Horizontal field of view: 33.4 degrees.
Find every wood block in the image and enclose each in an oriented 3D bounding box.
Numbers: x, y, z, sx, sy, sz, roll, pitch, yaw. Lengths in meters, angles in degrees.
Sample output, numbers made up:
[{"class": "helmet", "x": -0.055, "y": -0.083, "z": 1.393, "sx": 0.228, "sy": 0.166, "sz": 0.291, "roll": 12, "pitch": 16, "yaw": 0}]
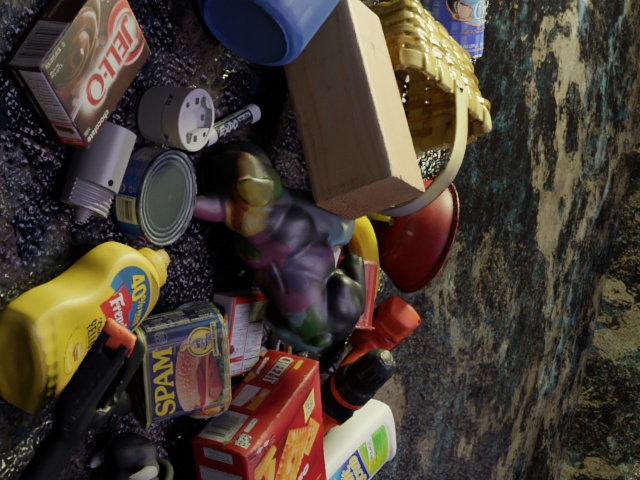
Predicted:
[{"class": "wood block", "x": 0.030, "y": -0.136, "z": 1.096, "sx": 0.090, "sy": 0.090, "sz": 0.206, "roll": 20, "pitch": 53, "yaw": -61}]

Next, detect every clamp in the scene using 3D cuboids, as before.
[{"class": "clamp", "x": -0.180, "y": 0.128, "z": 0.862, "sx": 0.210, "sy": 0.036, "sz": 0.164, "roll": -59, "pitch": 174, "yaw": 37}]

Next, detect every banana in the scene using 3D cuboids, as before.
[{"class": "banana", "x": 0.047, "y": 0.017, "z": 1.359, "sx": 0.069, "sy": 0.037, "sz": 0.198, "roll": -50, "pitch": 143, "yaw": -25}]

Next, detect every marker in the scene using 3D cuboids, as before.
[{"class": "marker", "x": -0.096, "y": -0.107, "z": 1.038, "sx": 0.120, "sy": 0.020, "sz": 0.020, "roll": -38, "pitch": 133, "yaw": -53}]

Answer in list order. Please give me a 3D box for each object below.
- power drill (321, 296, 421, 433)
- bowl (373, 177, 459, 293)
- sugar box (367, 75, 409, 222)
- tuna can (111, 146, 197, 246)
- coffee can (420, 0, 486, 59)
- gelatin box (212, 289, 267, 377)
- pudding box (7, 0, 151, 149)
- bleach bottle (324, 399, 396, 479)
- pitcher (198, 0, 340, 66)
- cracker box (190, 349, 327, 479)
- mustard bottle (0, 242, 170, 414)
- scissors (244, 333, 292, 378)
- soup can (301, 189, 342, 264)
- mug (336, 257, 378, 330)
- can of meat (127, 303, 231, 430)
[{"class": "power drill", "x": 0.057, "y": 0.148, "z": 1.319, "sx": 0.185, "sy": 0.057, "sz": 0.187, "roll": -43, "pitch": -177, "yaw": 41}, {"class": "bowl", "x": 0.114, "y": -0.014, "z": 1.397, "sx": 0.055, "sy": 0.162, "sz": 0.162, "roll": 19, "pitch": 82, "yaw": -24}, {"class": "sugar box", "x": 0.085, "y": -0.123, "z": 1.367, "sx": 0.093, "sy": 0.048, "sz": 0.176, "roll": 54, "pitch": 50, "yaw": -57}, {"class": "tuna can", "x": -0.147, "y": -0.040, "z": 0.948, "sx": 0.086, "sy": 0.034, "sz": 0.086, "roll": -34, "pitch": 130, "yaw": -55}, {"class": "coffee can", "x": 0.165, "y": -0.311, "z": 1.381, "sx": 0.102, "sy": 0.103, "sz": 0.140, "roll": -30, "pitch": 127, "yaw": -57}, {"class": "gelatin box", "x": -0.089, "y": 0.098, "z": 1.125, "sx": 0.073, "sy": 0.030, "sz": 0.089, "roll": -3, "pitch": 102, "yaw": -65}, {"class": "pudding box", "x": -0.183, "y": -0.142, "z": 0.826, "sx": 0.113, "sy": 0.039, "sz": 0.090, "roll": -62, "pitch": 151, "yaw": -29}, {"class": "bleach bottle", "x": 0.014, "y": 0.312, "z": 1.386, "sx": 0.250, "sy": 0.068, "sz": 0.102, "roll": -41, "pitch": 134, "yaw": -48}, {"class": "pitcher", "x": -0.016, "y": -0.280, "z": 1.023, "sx": 0.242, "sy": 0.145, "sz": 0.149, "roll": -60, "pitch": 136, "yaw": -25}, {"class": "cracker box", "x": -0.056, "y": 0.252, "z": 1.138, "sx": 0.164, "sy": 0.072, "sz": 0.214, "roll": -47, "pitch": 141, "yaw": -50}, {"class": "mustard bottle", "x": -0.186, "y": 0.055, "z": 0.879, "sx": 0.191, "sy": 0.058, "sz": 0.096, "roll": -42, "pitch": 148, "yaw": -51}, {"class": "scissors", "x": -0.067, "y": 0.199, "z": 1.228, "sx": 0.096, "sy": 0.016, "sz": 0.202, "roll": 2, "pitch": 98, "yaw": -62}, {"class": "soup can", "x": -0.008, "y": 0.001, "z": 1.206, "sx": 0.068, "sy": 0.069, "sz": 0.102, "roll": 36, "pitch": 69, "yaw": -62}, {"class": "mug", "x": 0.014, "y": 0.060, "z": 1.268, "sx": 0.117, "sy": 0.093, "sz": 0.081, "roll": 8, "pitch": 88, "yaw": -27}, {"class": "can of meat", "x": -0.131, "y": 0.113, "z": 0.975, "sx": 0.083, "sy": 0.058, "sz": 0.102, "roll": -11, "pitch": 115, "yaw": -25}]
